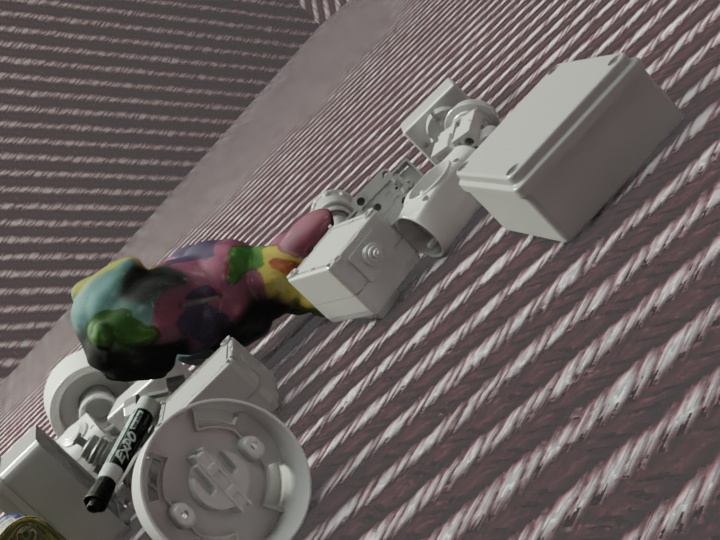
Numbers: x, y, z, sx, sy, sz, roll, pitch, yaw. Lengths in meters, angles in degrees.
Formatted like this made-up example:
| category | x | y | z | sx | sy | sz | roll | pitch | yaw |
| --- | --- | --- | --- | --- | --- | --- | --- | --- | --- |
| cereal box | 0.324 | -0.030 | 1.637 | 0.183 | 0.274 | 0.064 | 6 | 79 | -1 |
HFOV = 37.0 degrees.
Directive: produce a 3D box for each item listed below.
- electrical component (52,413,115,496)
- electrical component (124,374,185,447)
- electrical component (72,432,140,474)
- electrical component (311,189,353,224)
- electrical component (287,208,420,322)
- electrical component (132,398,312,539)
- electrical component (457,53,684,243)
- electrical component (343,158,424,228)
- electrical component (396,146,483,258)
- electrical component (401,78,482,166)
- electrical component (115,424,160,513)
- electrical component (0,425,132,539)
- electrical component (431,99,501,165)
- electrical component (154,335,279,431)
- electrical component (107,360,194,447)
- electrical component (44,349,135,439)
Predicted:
| category | x | y | z | sx | sy | sz | roll | pitch | yaw |
| --- | --- | --- | --- | --- | --- | --- | --- | --- | --- |
| electrical component | -0.247 | 0.176 | 0.996 | 0.051 | 0.080 | 0.080 | -44 | 13 | -13 |
| electrical component | -0.175 | 0.129 | 0.943 | 0.055 | 0.066 | 0.048 | -12 | 13 | -5 |
| electrical component | -0.216 | 0.168 | 0.944 | 0.040 | 0.078 | 0.040 | -57 | 5 | 7 |
| electrical component | -0.023 | -0.048 | 1.053 | 0.048 | 0.048 | 0.062 | -43 | 21 | 12 |
| electrical component | 0.000 | 0.000 | 0.815 | 0.061 | 0.061 | 0.096 | -52 | 15 | -22 |
| electrical component | -0.085 | 0.127 | 0.642 | 0.099 | 0.099 | 0.064 | -53 | 10 | -27 |
| electrical component | 0.128 | -0.076 | 0.674 | 0.108 | 0.056 | 0.109 | -47 | 14 | -4 |
| electrical component | 0.023 | -0.052 | 0.889 | 0.081 | 0.042 | 0.064 | -46 | -10 | 2 |
| electrical component | 0.058 | -0.050 | 0.821 | 0.077 | 0.044 | 0.079 | -51 | 15 | -21 |
| electrical component | 0.079 | -0.132 | 0.988 | 0.066 | 0.047 | 0.076 | -44 | 15 | 12 |
| electrical component | -0.164 | 0.163 | 0.874 | 0.063 | 0.042 | 0.081 | -49 | 13 | 3 |
| electrical component | -0.251 | 0.192 | 0.893 | 0.057 | 0.113 | 0.078 | -45 | 14 | -10 |
| electrical component | 0.091 | -0.109 | 0.892 | 0.066 | 0.048 | 0.055 | -33 | 26 | 39 |
| electrical component | -0.111 | 0.110 | 0.825 | 0.096 | 0.061 | 0.061 | -44 | 14 | 6 |
| electrical component | -0.204 | 0.137 | 1.049 | 0.083 | 0.047 | 0.075 | -40 | 17 | 20 |
| electrical component | -0.273 | 0.140 | 1.118 | 0.108 | 0.108 | 0.060 | -47 | 20 | -3 |
